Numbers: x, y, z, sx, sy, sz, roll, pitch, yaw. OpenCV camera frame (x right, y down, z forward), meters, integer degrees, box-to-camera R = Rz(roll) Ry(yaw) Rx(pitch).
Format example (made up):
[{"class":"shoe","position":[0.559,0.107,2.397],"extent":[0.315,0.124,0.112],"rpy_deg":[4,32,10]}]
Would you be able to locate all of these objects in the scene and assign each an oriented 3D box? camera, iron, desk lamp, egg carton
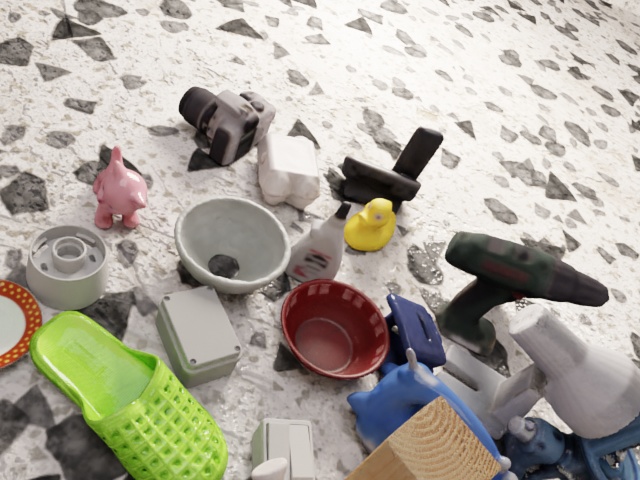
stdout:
[{"class":"camera","position":[-0.167,-0.226,1.012],"extent":[0.136,0.100,0.143],"rpy_deg":[35,45,7]},{"class":"iron","position":[0.162,0.253,0.712],"extent":[0.258,0.141,0.119],"rpy_deg":[45,47,16]},{"class":"desk lamp","position":[0.292,0.189,0.781],"extent":[0.203,0.213,0.118],"rpy_deg":[33,45,5]},{"class":"egg carton","position":[-0.057,-0.125,0.997],"extent":[0.107,0.069,0.150],"rpy_deg":[6,48,-20]}]

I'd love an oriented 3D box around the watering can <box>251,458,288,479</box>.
[{"class":"watering can","position":[-0.011,0.298,0.552],"extent":[0.172,0.194,0.101],"rpy_deg":[35,45,7]}]

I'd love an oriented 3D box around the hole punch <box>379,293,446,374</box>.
[{"class":"hole punch","position":[0.135,0.137,0.839],"extent":[0.101,0.091,0.108],"rpy_deg":[2,50,-24]}]

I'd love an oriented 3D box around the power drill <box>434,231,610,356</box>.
[{"class":"power drill","position":[0.278,0.085,0.871],"extent":[0.229,0.208,0.076],"rpy_deg":[27,44,0]}]

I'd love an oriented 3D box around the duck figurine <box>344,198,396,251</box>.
[{"class":"duck figurine","position":[0.096,-0.036,0.979],"extent":[0.105,0.086,0.077],"rpy_deg":[-20,61,-37]}]

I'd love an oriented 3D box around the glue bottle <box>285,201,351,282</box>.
[{"class":"glue bottle","position":[0.008,0.003,0.840],"extent":[0.078,0.173,0.037],"rpy_deg":[20,45,-8]}]

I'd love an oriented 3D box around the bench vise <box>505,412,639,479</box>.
[{"class":"bench vise","position":[0.357,0.271,0.734],"extent":[0.208,0.219,0.121],"rpy_deg":[7,48,-20]}]

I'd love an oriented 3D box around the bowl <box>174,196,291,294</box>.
[{"class":"bowl","position":[-0.131,0.019,0.830],"extent":[0.168,0.074,0.167],"rpy_deg":[14,46,-14]}]

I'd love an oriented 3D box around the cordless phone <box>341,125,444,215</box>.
[{"class":"cordless phone","position":[0.127,-0.146,1.023],"extent":[0.148,0.185,0.094],"rpy_deg":[18,45,-10]}]

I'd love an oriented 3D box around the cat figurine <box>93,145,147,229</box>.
[{"class":"cat figurine","position":[-0.282,-0.077,0.812],"extent":[0.067,0.117,0.127],"rpy_deg":[-2,52,-26]}]
